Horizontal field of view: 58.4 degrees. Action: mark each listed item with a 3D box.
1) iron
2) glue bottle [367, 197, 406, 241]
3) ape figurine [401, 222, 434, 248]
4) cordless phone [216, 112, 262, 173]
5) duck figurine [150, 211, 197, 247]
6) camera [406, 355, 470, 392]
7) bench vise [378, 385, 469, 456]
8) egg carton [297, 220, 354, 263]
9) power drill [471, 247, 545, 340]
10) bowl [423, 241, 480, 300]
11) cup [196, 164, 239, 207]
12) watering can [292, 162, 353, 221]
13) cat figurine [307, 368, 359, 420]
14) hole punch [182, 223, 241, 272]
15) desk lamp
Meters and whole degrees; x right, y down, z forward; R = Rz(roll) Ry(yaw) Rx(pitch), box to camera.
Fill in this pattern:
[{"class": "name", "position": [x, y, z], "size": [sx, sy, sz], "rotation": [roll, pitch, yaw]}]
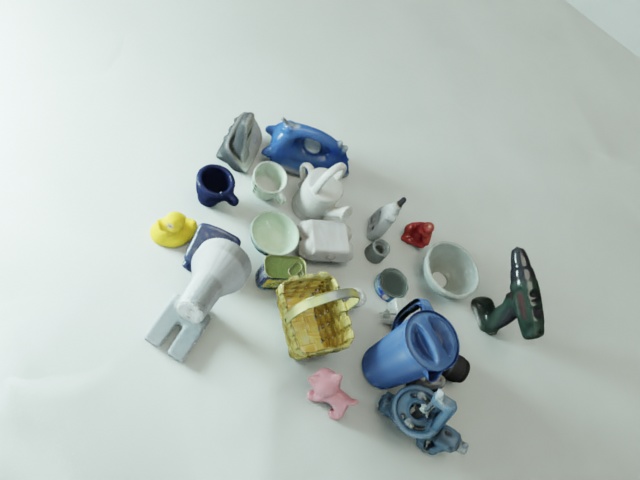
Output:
[{"class": "iron", "position": [-0.015, -0.244, 1.500], "size": [0.259, 0.141, 0.118], "rotation": [15, 60, -18]}, {"class": "glue bottle", "position": [0.176, -0.064, 1.479], "size": [0.037, 0.173, 0.078], "rotation": [21, 58, -14]}, {"class": "ape figurine", "position": [0.275, -0.022, 1.554], "size": [0.076, 0.092, 0.078], "rotation": [-23, 76, -32]}, {"class": "cordless phone", "position": [-0.178, -0.268, 1.409], "size": [0.094, 0.184, 0.147], "rotation": [24, 57, -12]}, {"class": "duck figurine", "position": [-0.322, -0.033, 1.281], "size": [0.105, 0.086, 0.077], "rotation": [-10, 70, -29]}, {"class": "camera", "position": [0.296, 0.308, 1.390], "size": [0.137, 0.100, 0.143], "rotation": [26, 57, -11]}, {"class": "bench vise", "position": [0.257, 0.386, 1.259], "size": [0.208, 0.219, 0.121], "rotation": [23, 57, -13]}, {"class": "egg carton", "position": [0.013, 0.005, 1.430], "size": [0.151, 0.069, 0.107], "rotation": [3, 64, -24]}, {"class": "power drill", "position": [0.492, 0.158, 1.494], "size": [0.076, 0.208, 0.229], "rotation": [-4, 67, -27]}, {"class": "bowl", "position": [0.339, 0.091, 1.537], "size": [0.168, 0.074, 0.167], "rotation": [11, 61, -20]}, {"class": "cup", "position": [-0.244, -0.110, 1.351], "size": [0.118, 0.094, 0.092], "rotation": [42, 55, 0]}, {"class": "watering can", "position": [0.014, -0.124, 1.421], "size": [0.173, 0.193, 0.101], "rotation": [36, 55, -5]}, {"class": "cat figurine", "position": [0.027, 0.325, 1.243], "size": [0.128, 0.117, 0.067], "rotation": [37, 55, -4]}, {"class": "hole punch", "position": [-0.241, 0.030, 1.283], "size": [0.109, 0.091, 0.101], "rotation": [24, 57, -12]}, {"class": "desk lamp", "position": [-0.243, 0.120, 1.162], "size": [0.118, 0.213, 0.203], "rotation": [33, 56, -6]}]
